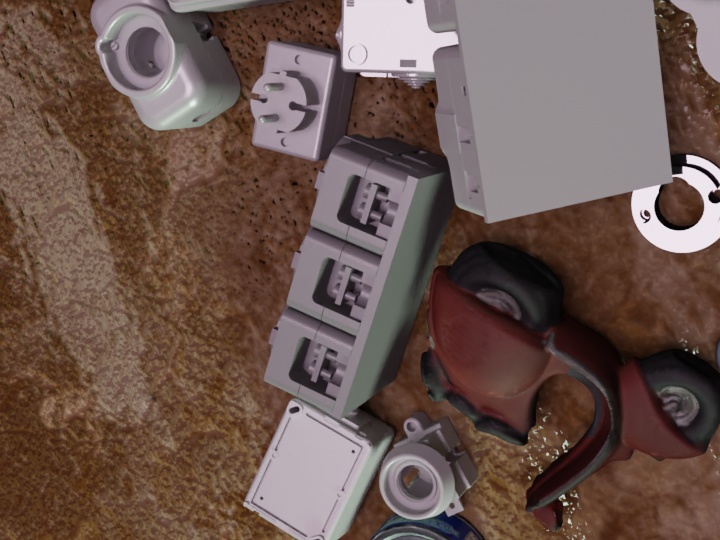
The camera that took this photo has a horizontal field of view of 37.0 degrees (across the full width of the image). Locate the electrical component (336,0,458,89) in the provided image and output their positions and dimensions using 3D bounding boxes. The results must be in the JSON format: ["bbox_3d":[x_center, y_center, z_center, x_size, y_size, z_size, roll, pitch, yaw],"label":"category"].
[{"bbox_3d":[0.036,-0.156,0.623,0.100,0.048,0.099,5,102,18],"label":"electrical component"}]

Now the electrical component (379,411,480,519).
[{"bbox_3d":[0.041,0.126,0.673,0.048,0.055,0.066,-30,87,25],"label":"electrical component"}]

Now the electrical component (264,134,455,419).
[{"bbox_3d":[0.000,0.000,0.648,0.062,0.089,0.150,23,108,18],"label":"electrical component"}]

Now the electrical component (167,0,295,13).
[{"bbox_3d":[-0.066,-0.217,0.653,0.109,0.056,0.108,-2,99,24],"label":"electrical component"}]

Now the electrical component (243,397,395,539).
[{"bbox_3d":[-0.021,0.122,0.700,0.062,0.061,0.096,28,101,16],"label":"electrical component"}]

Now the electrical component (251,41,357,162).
[{"bbox_3d":[-0.041,-0.102,0.653,0.047,0.077,0.065,16,106,19],"label":"electrical component"}]

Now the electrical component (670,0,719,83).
[{"bbox_3d":[0.179,-0.157,0.550,0.052,0.074,0.138,-27,89,25],"label":"electrical component"}]

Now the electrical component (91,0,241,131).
[{"bbox_3d":[-0.127,-0.140,0.693,0.054,0.059,0.095,-28,88,25],"label":"electrical component"}]

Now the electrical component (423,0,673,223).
[{"bbox_3d":[0.092,-0.129,0.566,0.105,0.060,0.186,-13,103,-12],"label":"electrical component"}]
